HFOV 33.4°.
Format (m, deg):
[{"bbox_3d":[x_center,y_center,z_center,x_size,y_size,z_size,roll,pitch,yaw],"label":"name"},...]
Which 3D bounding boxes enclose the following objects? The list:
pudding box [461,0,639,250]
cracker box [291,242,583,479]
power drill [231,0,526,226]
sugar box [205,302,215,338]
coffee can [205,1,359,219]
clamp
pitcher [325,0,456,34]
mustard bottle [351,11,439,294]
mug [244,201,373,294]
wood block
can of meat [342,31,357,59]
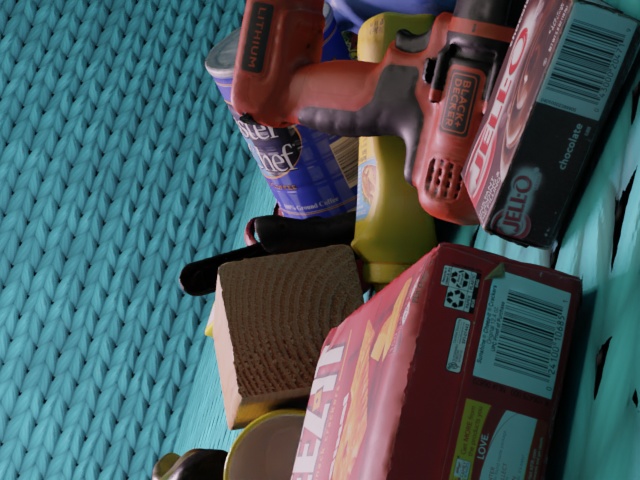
[{"bbox_3d":[0.106,-0.063,0.510,0.090,0.039,0.113,-91,21,-70],"label":"pudding box"},{"bbox_3d":[0.036,0.107,0.502,0.214,0.072,0.164,130,156,-72],"label":"cracker box"},{"bbox_3d":[0.040,-0.117,0.619,0.057,0.188,0.184,-1,-74,-53],"label":"power drill"},{"bbox_3d":[-0.042,0.063,1.015,0.176,0.093,0.048,133,155,-62],"label":"sugar box"},{"bbox_3d":[-0.011,-0.097,0.816,0.102,0.103,0.140,-85,-28,-58],"label":"coffee can"},{"bbox_3d":[-0.005,0.001,0.759,0.120,0.171,0.039,-24,81,60],"label":"clamp"},{"bbox_3d":[0.083,-0.219,0.760,0.243,0.145,0.149,-135,50,-77],"label":"pitcher"},{"bbox_3d":[0.051,-0.046,0.704,0.096,0.058,0.191,149,124,-85],"label":"mustard bottle"},{"bbox_3d":[-0.004,0.000,0.886,0.081,0.117,0.093,-96,13,-59],"label":"mug"},{"bbox_3d":[-0.026,0.077,0.769,0.206,0.090,0.090,112,148,-73],"label":"wood block"},{"bbox_3d":[0.059,-0.184,0.936,0.057,0.084,0.102,-79,12,-57],"label":"can of meat"}]
